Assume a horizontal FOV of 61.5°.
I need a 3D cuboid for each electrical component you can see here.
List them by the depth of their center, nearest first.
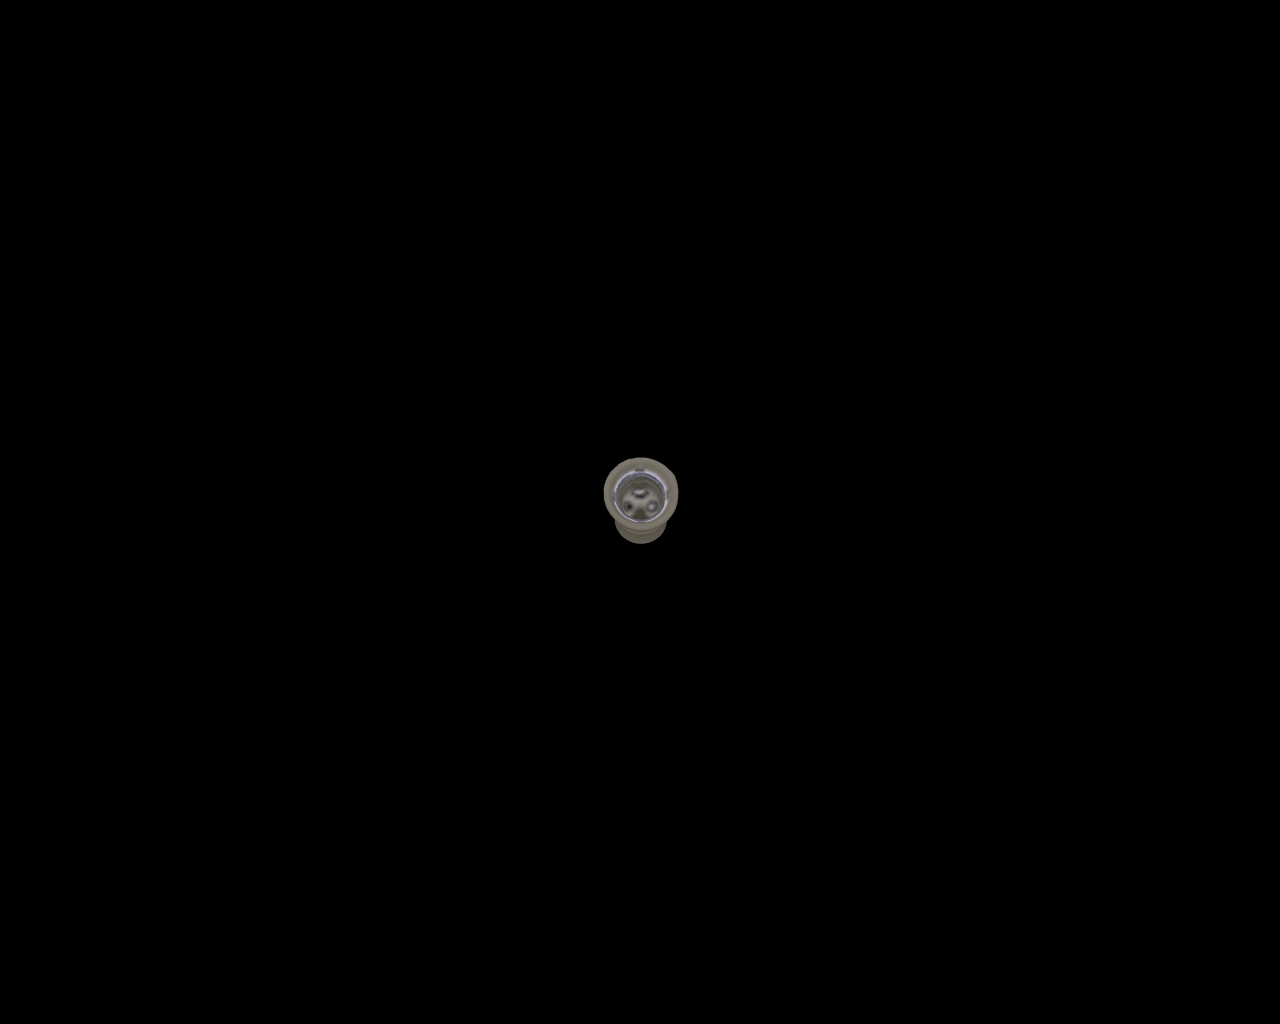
[{"bbox_3d":[0.001,-0.003,0.650,0.044,0.044,0.065,0,-16,0],"label":"electrical component"}]
